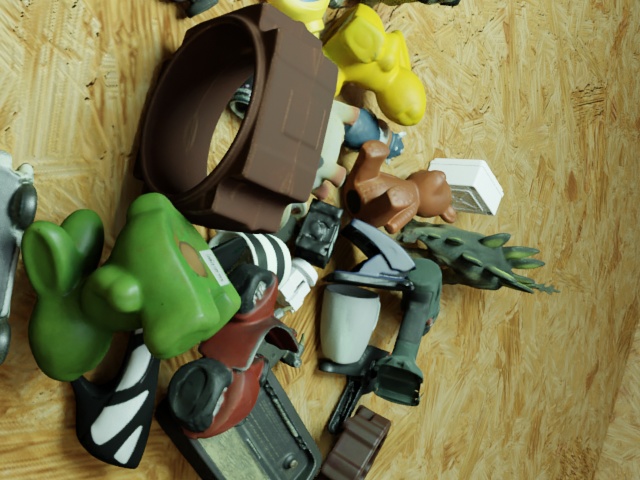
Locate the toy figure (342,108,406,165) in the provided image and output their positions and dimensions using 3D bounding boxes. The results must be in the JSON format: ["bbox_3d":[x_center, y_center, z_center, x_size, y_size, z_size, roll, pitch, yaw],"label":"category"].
[{"bbox_3d":[0.076,-0.158,0.809,0.154,0.064,0.058,9,51,-53],"label":"toy figure"}]

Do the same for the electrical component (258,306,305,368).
[{"bbox_3d":[-0.062,0.131,0.705,0.078,0.045,0.102,-43,125,-37],"label":"electrical component"}]

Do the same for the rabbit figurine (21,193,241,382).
[{"bbox_3d":[-0.180,0.048,0.449,0.159,0.170,0.121,58,6,-6],"label":"rabbit figurine"}]

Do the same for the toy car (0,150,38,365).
[{"bbox_3d":[-0.286,0.023,0.435,0.073,0.056,0.201,12,85,-42],"label":"toy car"}]

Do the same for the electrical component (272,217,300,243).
[{"bbox_3d":[-0.055,-0.017,0.706,0.063,0.021,0.093,-39,115,-39],"label":"electrical component"}]

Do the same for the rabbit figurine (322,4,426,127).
[{"bbox_3d":[0.077,-0.230,0.748,0.173,0.122,0.162,39,31,-15],"label":"rabbit figurine"}]

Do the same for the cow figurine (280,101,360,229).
[{"bbox_3d":[-0.034,-0.102,0.663,0.127,0.085,0.195,23,63,-15],"label":"cow figurine"}]

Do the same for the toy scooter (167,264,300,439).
[{"bbox_3d":[-0.077,0.125,0.574,0.135,0.075,0.184,44,65,-56],"label":"toy scooter"}]

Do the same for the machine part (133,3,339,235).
[{"bbox_3d":[-0.090,-0.112,0.522,0.087,0.202,0.201,19,82,-44],"label":"machine part"}]

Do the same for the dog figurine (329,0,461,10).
[{"bbox_3d":[0.113,-0.390,0.719,0.121,0.191,0.172,-20,108,-45],"label":"dog figurine"}]

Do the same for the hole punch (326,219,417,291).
[{"bbox_3d":[0.076,0.027,0.772,0.116,0.142,0.092,12,80,-5],"label":"hole punch"}]

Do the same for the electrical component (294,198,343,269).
[{"bbox_3d":[-0.002,-0.002,0.745,0.119,0.048,0.075,95,17,-77],"label":"electrical component"}]

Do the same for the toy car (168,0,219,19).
[{"bbox_3d":[-0.086,-0.317,0.571,0.202,0.053,0.089,-34,116,-14],"label":"toy car"}]

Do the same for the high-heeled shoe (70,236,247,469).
[{"bbox_3d":[-0.147,0.114,0.557,0.249,0.086,0.145,-36,102,-16],"label":"high-heeled shoe"}]

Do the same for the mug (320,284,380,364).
[{"bbox_3d":[0.045,0.126,0.805,0.109,0.081,0.107,3,101,-52],"label":"mug"}]

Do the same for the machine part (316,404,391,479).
[{"bbox_3d":[0.042,0.334,0.796,0.179,0.056,0.179,-51,158,-31],"label":"machine part"}]

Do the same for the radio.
[{"bbox_3d":[-0.090,0.249,0.668,0.131,0.073,0.229,-46,127,-34],"label":"radio"}]

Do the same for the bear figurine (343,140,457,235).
[{"bbox_3d":[0.139,-0.077,0.817,0.196,0.132,0.120,-9,66,-26],"label":"bear figurine"}]

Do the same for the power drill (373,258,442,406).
[{"bbox_3d":[0.150,0.156,0.864,0.231,0.086,0.207,85,29,-47],"label":"power drill"}]

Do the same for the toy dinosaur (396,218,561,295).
[{"bbox_3d":[0.291,0.044,0.974,0.471,0.199,0.105,16,87,-46],"label":"toy dinosaur"}]
